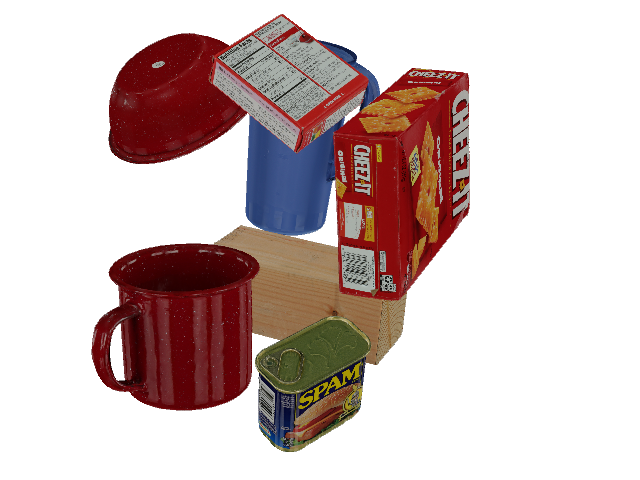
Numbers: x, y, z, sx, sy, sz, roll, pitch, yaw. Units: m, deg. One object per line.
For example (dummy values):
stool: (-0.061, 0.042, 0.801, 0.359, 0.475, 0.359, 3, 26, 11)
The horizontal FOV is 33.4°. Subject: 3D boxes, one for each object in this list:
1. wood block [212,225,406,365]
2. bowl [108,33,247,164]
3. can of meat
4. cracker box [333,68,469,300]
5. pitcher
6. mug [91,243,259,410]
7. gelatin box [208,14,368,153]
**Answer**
wood block: (-0.016, 0.058, 1.176, 0.206, 0.091, 0.090, 13, 24, 19)
bowl: (-0.137, -0.143, 0.990, 0.162, 0.055, 0.162, -17, 38, 14)
can of meat: (-0.007, 0.128, 0.941, 0.101, 0.084, 0.057, -25, 48, -30)
cracker box: (0.086, -0.061, 1.045, 0.072, 0.164, 0.213, 9, 27, 23)
pitcher: (-0.023, -0.132, 1.376, 0.144, 0.243, 0.149, -3, 25, -22)
mug: (-0.092, 0.058, 0.666, 0.093, 0.081, 0.117, 15, 23, 37)
gelatin box: (-0.023, -0.113, 0.758, 0.073, 0.089, 0.030, -40, -19, -32)
